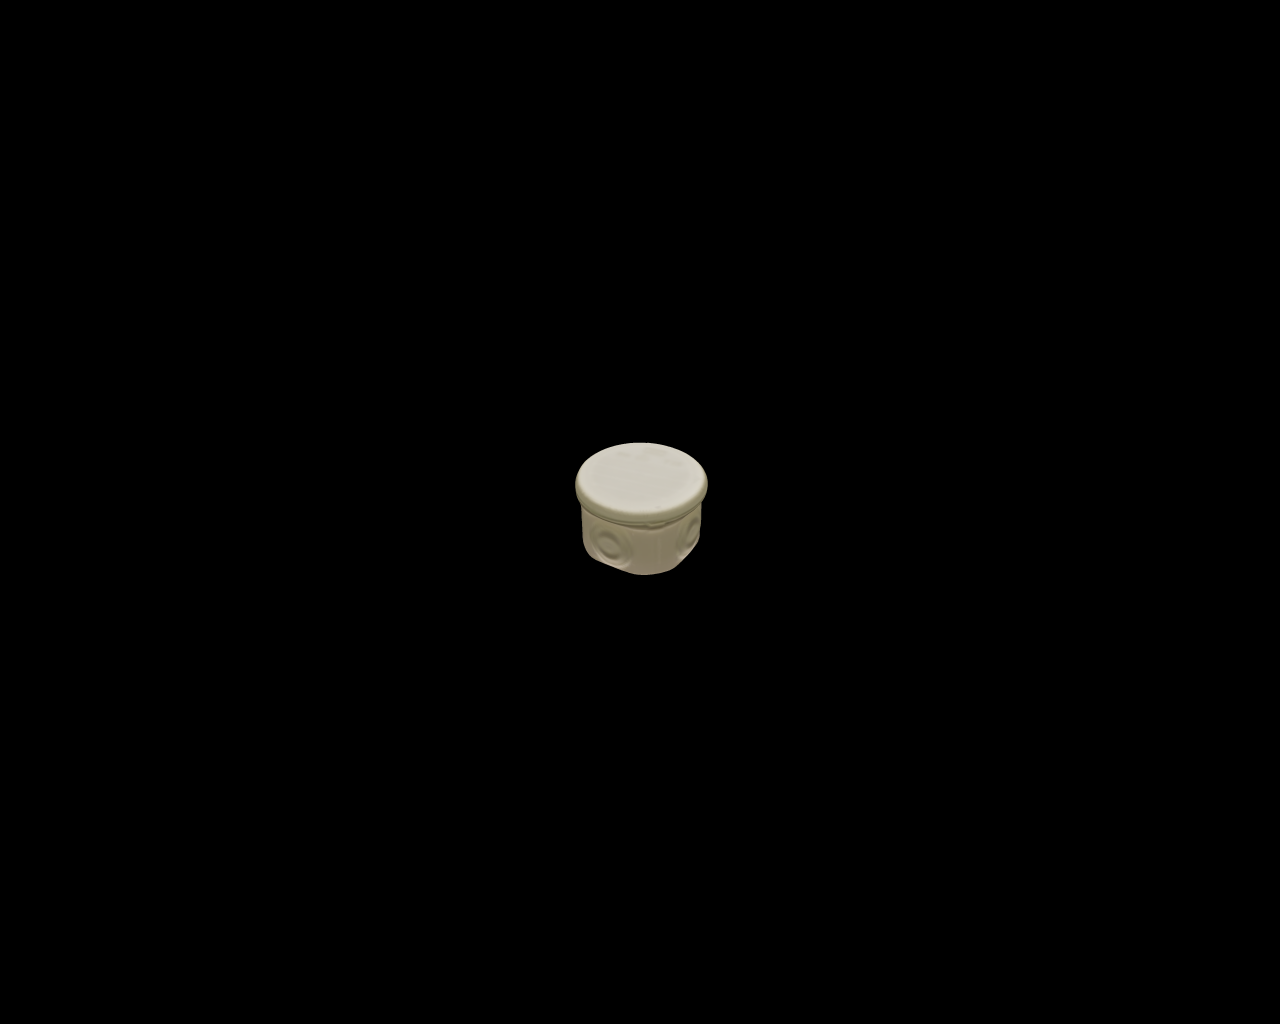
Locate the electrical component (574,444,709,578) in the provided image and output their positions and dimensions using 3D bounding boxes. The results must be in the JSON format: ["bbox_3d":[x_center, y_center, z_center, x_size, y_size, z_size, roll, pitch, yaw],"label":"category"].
[{"bbox_3d":[0.001,-0.003,0.650,0.080,0.050,0.080,0,36,0],"label":"electrical component"}]
